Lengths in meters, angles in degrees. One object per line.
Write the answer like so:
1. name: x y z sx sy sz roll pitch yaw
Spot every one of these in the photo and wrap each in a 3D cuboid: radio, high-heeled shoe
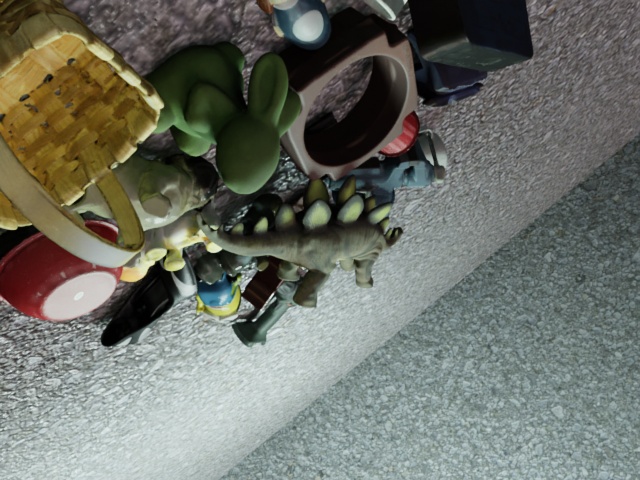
1. radio: 0.214 -0.311 0.746 0.073 0.131 0.229 -8 -177 45
2. high-heeled shoe: -0.283 0.096 0.861 0.145 0.086 0.248 -27 162 -31

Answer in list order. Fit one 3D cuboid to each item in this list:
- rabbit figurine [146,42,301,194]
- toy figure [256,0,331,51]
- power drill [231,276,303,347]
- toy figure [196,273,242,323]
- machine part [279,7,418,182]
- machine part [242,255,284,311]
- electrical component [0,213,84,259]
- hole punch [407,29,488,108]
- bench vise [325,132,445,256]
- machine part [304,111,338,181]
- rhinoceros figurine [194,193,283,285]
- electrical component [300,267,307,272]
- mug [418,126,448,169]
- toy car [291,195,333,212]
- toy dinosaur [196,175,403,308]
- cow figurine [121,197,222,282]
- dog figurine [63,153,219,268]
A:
1. rabbit figurine: -0.094 -0.129 0.598 0.159 0.170 0.121 -37 158 -1
2. toy figure: -0.034 -0.264 0.582 0.064 0.058 0.154 -63 154 1
3. power drill: -0.113 0.158 1.274 0.207 0.086 0.232 -50 159 9
4. toy figure: -0.187 0.092 1.009 0.089 0.082 0.180 -57 162 -30
5. machine part: 0.028 -0.193 0.738 0.201 0.087 0.201 -37 147 -5
6. machine part: -0.084 0.053 1.041 0.179 0.056 0.179 -53 -179 2
7. electrical component: -0.341 0.007 0.655 0.119 0.048 0.074 -27 156 -22
8. hole punch: 0.193 -0.276 0.837 0.142 0.116 0.092 -24 146 -33
9. bench vise: 0.118 -0.089 1.023 0.224 0.129 0.240 -12 144 -12
10. machine part: 0.002 -0.150 0.884 0.084 0.039 0.138 -39 157 -12
11. rhinoceros figurine: -0.128 -0.004 0.890 0.190 0.112 0.073 -47 138 -11
12. electrical component: -0.014 0.027 1.195 0.102 0.045 0.078 -45 156 17
13. mug: 0.193 -0.171 1.085 0.107 0.081 0.109 -24 140 -9
14. toy car: 0.001 -0.048 1.064 0.089 0.053 0.202 -40 159 14
15. toy dinosaur: -0.002 -0.003 0.850 0.471 0.105 0.198 -10 127 -46
16. cow figurine: -0.221 -0.009 0.764 0.167 0.098 0.068 -24 148 3
17. dog figurine: -0.220 -0.077 0.642 0.121 0.172 0.191 -40 -167 22
